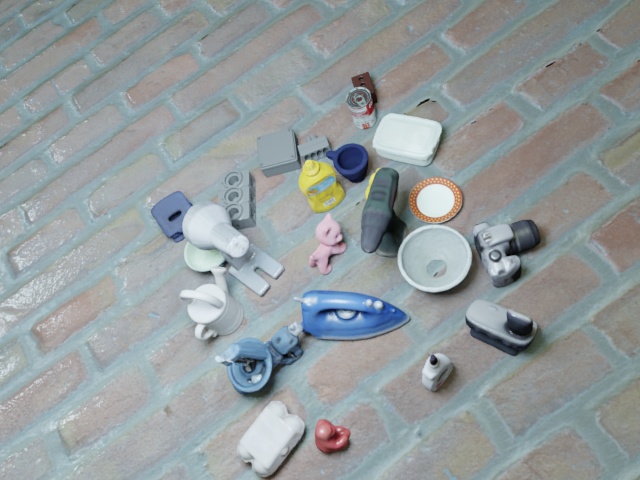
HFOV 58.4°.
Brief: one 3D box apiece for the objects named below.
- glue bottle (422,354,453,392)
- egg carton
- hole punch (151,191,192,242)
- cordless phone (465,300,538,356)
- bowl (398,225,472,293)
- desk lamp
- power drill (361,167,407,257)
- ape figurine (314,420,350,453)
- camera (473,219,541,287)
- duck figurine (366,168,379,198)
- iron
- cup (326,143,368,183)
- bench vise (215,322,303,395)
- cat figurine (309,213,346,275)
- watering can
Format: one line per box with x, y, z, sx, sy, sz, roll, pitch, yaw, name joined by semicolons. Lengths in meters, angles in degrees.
0.239;0.265;1.187;0.037;0.173;0.078;33;78;26;glue bottle
-0.108;0.439;1.264;0.107;0.069;0.150;33;78;26;egg carton
-0.388;-0.065;1.563;0.108;0.091;0.101;-36;62;-2;hole punch
0.376;0.161;1.188;0.147;0.185;0.094;20;73;23;cordless phone
0.267;0.053;1.332;0.167;0.075;0.167;-6;65;13;bowl
-0.214;0.014;1.407;0.202;0.214;0.118;33;78;26;desk lamp
0.148;-0.041;1.333;0.075;0.209;0.230;4;67;18;power drill
0.017;0.417;1.226;0.076;0.092;0.077;-36;62;-2;ape figurine
0.427;0.013;1.290;0.136;0.101;0.143;-19;62;7;camera
0.148;-0.131;1.444;0.077;0.086;0.104;8;69;19;duck figurine
0.068;0.156;1.303;0.257;0.142;0.118;-1;66;15;iron
0.075;-0.193;1.487;0.117;0.095;0.092;17;72;22;cup
-0.143;0.244;1.278;0.121;0.220;0.207;30;77;26;bench vise
0.013;0.005;1.401;0.067;0.118;0.128;27;76;25;cat figurine
-0.265;0.149;1.371;0.100;0.194;0.173;-12;63;11;watering can
